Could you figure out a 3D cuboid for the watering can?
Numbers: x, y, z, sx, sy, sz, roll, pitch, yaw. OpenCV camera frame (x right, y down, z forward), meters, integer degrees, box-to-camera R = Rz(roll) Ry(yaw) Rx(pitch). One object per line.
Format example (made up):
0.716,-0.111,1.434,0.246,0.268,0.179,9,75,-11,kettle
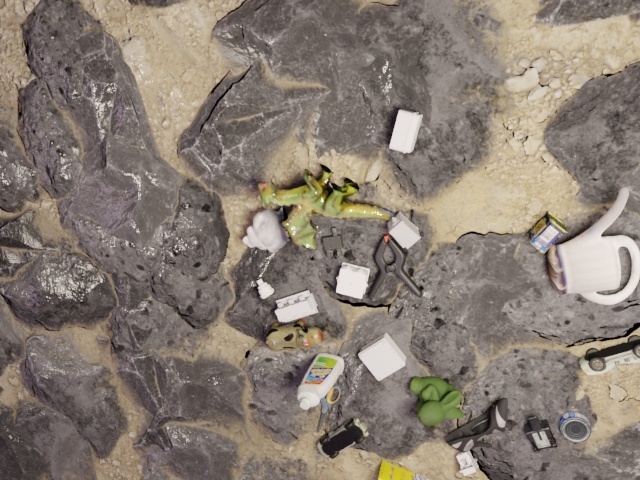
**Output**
0.711,0.030,1.350,0.223,0.106,0.342,-10,115,18,watering can

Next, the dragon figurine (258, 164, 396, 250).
0.005,-0.077,1.529,0.409,0.124,0.239,31,113,-8,dragon figurine

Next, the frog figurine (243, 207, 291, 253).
-0.174,-0.023,1.603,0.159,0.125,0.135,-18,118,8,frog figurine
